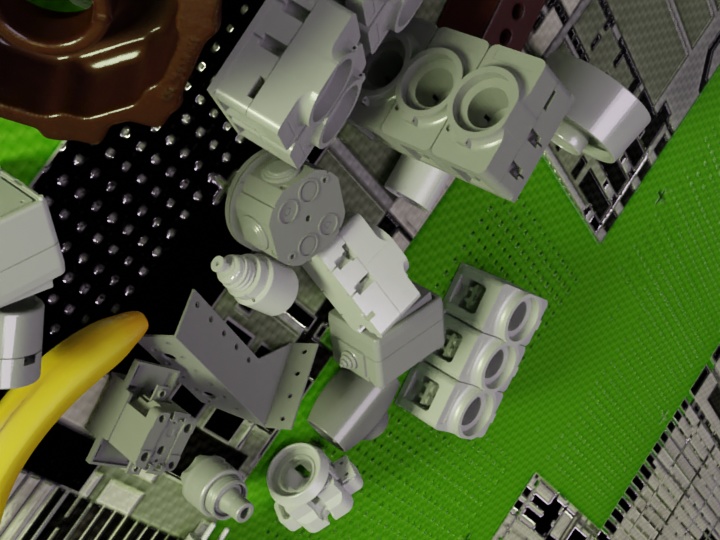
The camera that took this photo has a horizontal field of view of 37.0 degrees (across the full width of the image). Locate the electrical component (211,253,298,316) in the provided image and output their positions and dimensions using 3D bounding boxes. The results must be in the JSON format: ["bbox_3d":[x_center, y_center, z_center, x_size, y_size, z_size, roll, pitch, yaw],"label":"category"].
[{"bbox_3d":[-0.080,0.007,0.795,0.078,0.040,0.040,27,91,-51],"label":"electrical component"}]

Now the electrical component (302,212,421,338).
[{"bbox_3d":[0.000,0.000,0.847,0.055,0.050,0.089,-46,113,-19],"label":"electrical component"}]

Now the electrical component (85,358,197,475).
[{"bbox_3d":[-0.152,0.108,0.759,0.042,0.064,0.081,21,95,-52],"label":"electrical component"}]

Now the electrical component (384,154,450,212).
[{"bbox_3d":[0.058,-0.093,0.883,0.043,0.043,0.081,31,89,-51],"label":"electrical component"}]

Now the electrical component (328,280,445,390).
[{"bbox_3d":[0.018,0.050,0.910,0.096,0.062,0.061,-32,133,-31],"label":"electrical component"}]

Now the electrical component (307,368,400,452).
[{"bbox_3d":[0.001,0.125,0.952,0.077,0.043,0.079,-50,140,-14],"label":"electrical component"}]

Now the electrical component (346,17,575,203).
[{"bbox_3d":[0.064,-0.124,0.786,0.062,0.150,0.089,32,88,-52],"label":"electrical component"}]

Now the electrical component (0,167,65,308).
[{"bbox_3d":[-0.226,-0.007,0.610,0.096,0.062,0.061,-32,133,-31],"label":"electrical component"}]

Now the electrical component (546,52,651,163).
[{"bbox_3d":[0.197,-0.138,0.960,0.060,0.108,0.108,-55,141,1],"label":"electrical component"}]

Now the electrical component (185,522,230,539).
[{"bbox_3d":[-0.135,0.240,0.873,0.079,0.043,0.077,-56,141,-5],"label":"electrical component"}]

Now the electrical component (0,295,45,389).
[{"bbox_3d":[-0.220,0.040,0.653,0.055,0.055,0.047,-4,111,-46],"label":"electrical component"}]

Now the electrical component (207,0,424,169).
[{"bbox_3d":[-0.015,-0.165,0.710,0.186,0.060,0.105,-58,172,-4],"label":"electrical component"}]

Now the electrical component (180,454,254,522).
[{"bbox_3d":[-0.109,0.175,0.847,0.043,0.062,0.043,-26,129,-36],"label":"electrical component"}]

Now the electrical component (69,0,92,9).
[{"bbox_3d":[-0.145,-0.180,0.595,0.061,0.062,0.096,-47,139,-17],"label":"electrical component"}]

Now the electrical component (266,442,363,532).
[{"bbox_3d":[-0.044,0.184,0.924,0.078,0.058,0.057,-33,135,3],"label":"electrical component"}]

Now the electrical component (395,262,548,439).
[{"bbox_3d":[0.111,0.080,1.030,0.089,0.062,0.150,19,97,-51],"label":"electrical component"}]

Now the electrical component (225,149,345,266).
[{"bbox_3d":[-0.054,-0.046,0.783,0.080,0.051,0.080,-26,130,-36],"label":"electrical component"}]
